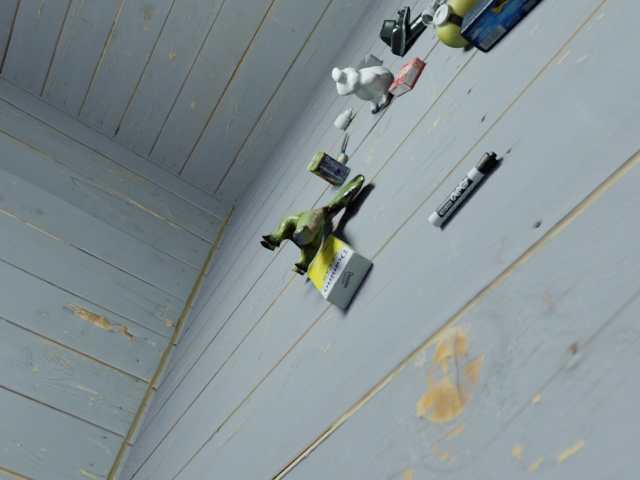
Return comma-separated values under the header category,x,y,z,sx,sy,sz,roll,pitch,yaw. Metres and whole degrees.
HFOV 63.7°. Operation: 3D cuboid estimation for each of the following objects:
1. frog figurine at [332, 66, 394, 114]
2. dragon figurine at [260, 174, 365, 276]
category,x,y,z,sx,sy,sz,roll,pitch,yaw
frog figurine,0.109,-0.412,1.334,0.122,0.158,0.139,-56,14,11
dragon figurine,0.003,-0.053,1.055,0.245,0.122,0.407,-50,4,-15
